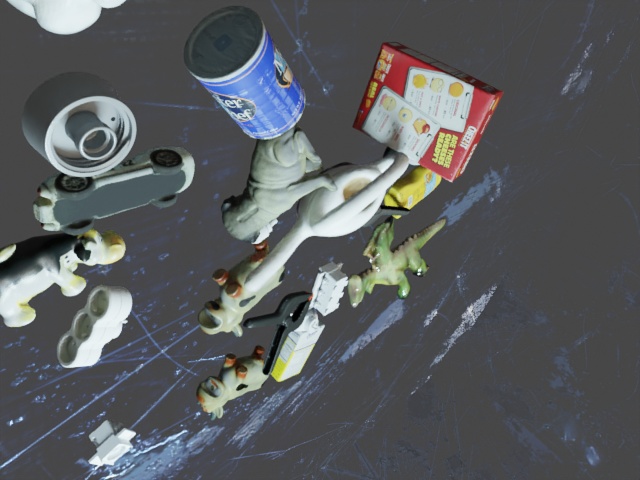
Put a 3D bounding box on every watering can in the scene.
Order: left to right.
[{"bbox_3d":[0.003,-0.045,0.902,0.349,0.103,0.225,-37,-168,-5],"label":"watering can"}]

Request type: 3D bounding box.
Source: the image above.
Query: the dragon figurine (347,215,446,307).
[{"bbox_3d":[0.207,0.026,1.396,0.415,0.123,0.237,-50,145,-18],"label":"dragon figurine"}]

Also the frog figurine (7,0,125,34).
[{"bbox_3d":[-0.198,-0.227,0.402,0.123,0.161,0.134,-15,137,-45],"label":"frog figurine"}]
